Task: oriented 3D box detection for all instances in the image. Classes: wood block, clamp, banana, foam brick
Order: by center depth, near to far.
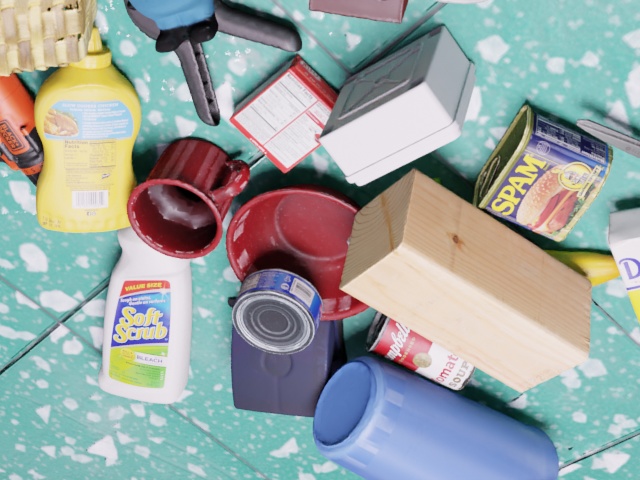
[{"bbox_3d":[0.033,-0.211,0.845,0.078,0.051,0.053,10,130,9],"label":"foam brick"},{"bbox_3d":[-0.113,-0.180,0.919,0.171,0.039,0.120,37,113,-8],"label":"clamp"},{"bbox_3d":[0.131,0.039,0.935,0.206,0.090,0.090,31,138,-20],"label":"wood block"},{"bbox_3d":[0.180,0.011,0.994,0.197,0.037,0.070,23,134,-3],"label":"banana"}]

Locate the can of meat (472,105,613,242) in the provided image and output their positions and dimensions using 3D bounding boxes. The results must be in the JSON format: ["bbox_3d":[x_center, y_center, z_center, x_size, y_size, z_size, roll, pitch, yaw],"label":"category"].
[{"bbox_3d":[0.192,-0.055,0.925,0.084,0.057,0.102,22,133,-6],"label":"can of meat"}]

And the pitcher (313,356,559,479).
[{"bbox_3d":[0.110,0.210,1.091,0.242,0.145,0.149,30,128,-26],"label":"pitcher"}]

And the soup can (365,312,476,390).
[{"bbox_3d":[0.105,0.101,1.071,0.102,0.068,0.069,24,131,-5],"label":"soup can"}]

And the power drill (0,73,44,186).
[{"bbox_3d":[-0.335,-0.080,1.060,0.188,0.057,0.184,-14,123,24],"label":"power drill"}]

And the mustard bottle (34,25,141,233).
[{"bbox_3d":[-0.214,-0.103,0.984,0.096,0.058,0.192,-2,117,-16],"label":"mustard bottle"}]

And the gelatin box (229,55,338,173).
[{"bbox_3d":[-0.026,-0.113,0.958,0.073,0.030,0.089,42,127,-17],"label":"gelatin box"}]

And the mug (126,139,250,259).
[{"bbox_3d":[-0.116,-0.046,1.005,0.117,0.081,0.093,-21,120,30],"label":"mug"}]

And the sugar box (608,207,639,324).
[{"bbox_3d":[0.326,0.042,0.958,0.093,0.048,0.176,-11,134,27],"label":"sugar box"}]

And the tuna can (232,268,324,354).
[{"bbox_3d":[-0.042,0.070,1.036,0.086,0.033,0.086,9,130,10],"label":"tuna can"}]

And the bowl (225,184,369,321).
[{"bbox_3d":[-0.007,0.001,1.029,0.162,0.055,0.162,8,131,10],"label":"bowl"}]

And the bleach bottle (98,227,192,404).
[{"bbox_3d":[-0.186,0.062,1.129,0.102,0.068,0.251,12,128,7],"label":"bleach bottle"}]

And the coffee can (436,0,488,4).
[{"bbox_3d":[0.101,-0.255,0.755,0.103,0.102,0.140,15,131,4],"label":"coffee can"}]

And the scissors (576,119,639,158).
[{"bbox_3d":[0.317,-0.068,0.886,0.201,0.016,0.096,33,135,-22],"label":"scissors"}]
